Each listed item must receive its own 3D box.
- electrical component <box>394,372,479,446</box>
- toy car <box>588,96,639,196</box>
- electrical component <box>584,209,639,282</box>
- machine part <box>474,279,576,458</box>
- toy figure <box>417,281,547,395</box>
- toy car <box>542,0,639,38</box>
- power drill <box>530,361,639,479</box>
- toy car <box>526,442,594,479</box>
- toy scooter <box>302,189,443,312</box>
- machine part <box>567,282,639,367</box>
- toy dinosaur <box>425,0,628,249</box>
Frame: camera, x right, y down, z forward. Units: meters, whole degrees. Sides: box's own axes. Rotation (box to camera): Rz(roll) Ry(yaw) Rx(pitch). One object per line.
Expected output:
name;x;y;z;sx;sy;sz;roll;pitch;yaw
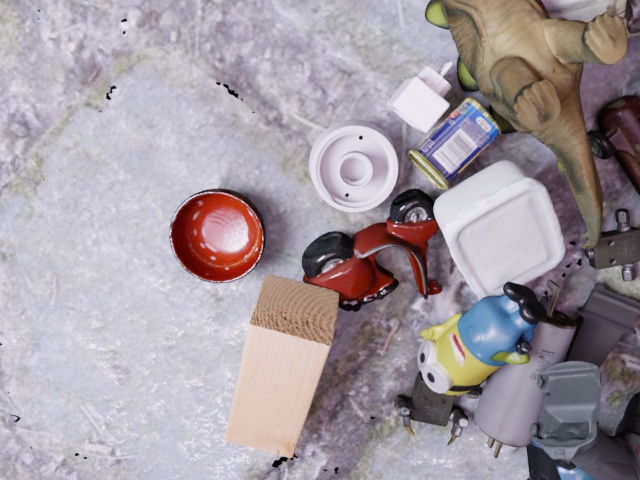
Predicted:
electrical component;0.152;0.221;0.710;0.102;0.045;0.078;18;106;-3
toy car;0.393;-0.077;0.623;0.089;0.053;0.202;-35;100;7
electrical component;0.360;0.010;0.661;0.063;0.021;0.094;-14;105;6
machine part;0.256;0.167;0.676;0.079;0.079;0.243;14;105;-2
toy figure;0.192;0.125;0.640;0.089;0.082;0.180;27;126;-17
toy car;0.309;-0.234;0.537;0.202;0.056;0.073;-5;138;27
power drill;0.333;0.230;0.623;0.086;0.232;0.207;-16;125;44
toy car;0.334;0.302;0.706;0.103;0.109;0.161;-11;93;-18
toy scooter;0.077;0.033;0.650;0.184;0.075;0.135;-29;113;10
machine part;0.350;0.128;0.685;0.084;0.039;0.138;22;103;-9
toy dinosaur;0.200;-0.172;0.527;0.105;0.198;0.470;-27;102;7
